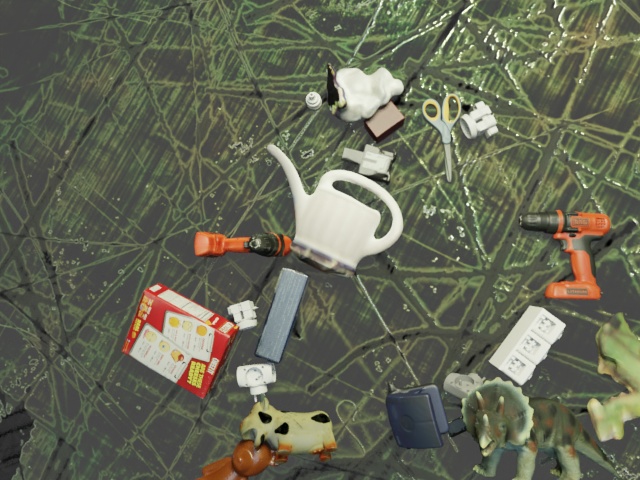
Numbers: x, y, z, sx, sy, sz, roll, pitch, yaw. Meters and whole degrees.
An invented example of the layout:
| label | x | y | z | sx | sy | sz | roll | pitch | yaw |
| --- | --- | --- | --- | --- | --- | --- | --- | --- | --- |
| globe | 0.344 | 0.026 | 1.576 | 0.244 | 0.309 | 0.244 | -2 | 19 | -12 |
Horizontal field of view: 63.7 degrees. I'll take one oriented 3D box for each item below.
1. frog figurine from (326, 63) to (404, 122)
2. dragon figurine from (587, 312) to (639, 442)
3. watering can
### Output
| label | x | y | z | sx | sy | sz | roll | pitch | yaw |
| --- | --- | --- | --- | --- | --- | --- | --- | --- | --- |
| frog figurine | 0.099 | -0.331 | 1.153 | 0.160 | 0.120 | 0.140 | -8 | 45 | -18 |
| dragon figurine | 0.684 | 0.240 | 1.028 | 0.244 | 0.413 | 0.120 | 34 | -8 | 16 |
| watering can | 0.003 | -0.057 | 1.124 | 0.348 | 0.225 | 0.103 | 25 | -3 | 8 |
